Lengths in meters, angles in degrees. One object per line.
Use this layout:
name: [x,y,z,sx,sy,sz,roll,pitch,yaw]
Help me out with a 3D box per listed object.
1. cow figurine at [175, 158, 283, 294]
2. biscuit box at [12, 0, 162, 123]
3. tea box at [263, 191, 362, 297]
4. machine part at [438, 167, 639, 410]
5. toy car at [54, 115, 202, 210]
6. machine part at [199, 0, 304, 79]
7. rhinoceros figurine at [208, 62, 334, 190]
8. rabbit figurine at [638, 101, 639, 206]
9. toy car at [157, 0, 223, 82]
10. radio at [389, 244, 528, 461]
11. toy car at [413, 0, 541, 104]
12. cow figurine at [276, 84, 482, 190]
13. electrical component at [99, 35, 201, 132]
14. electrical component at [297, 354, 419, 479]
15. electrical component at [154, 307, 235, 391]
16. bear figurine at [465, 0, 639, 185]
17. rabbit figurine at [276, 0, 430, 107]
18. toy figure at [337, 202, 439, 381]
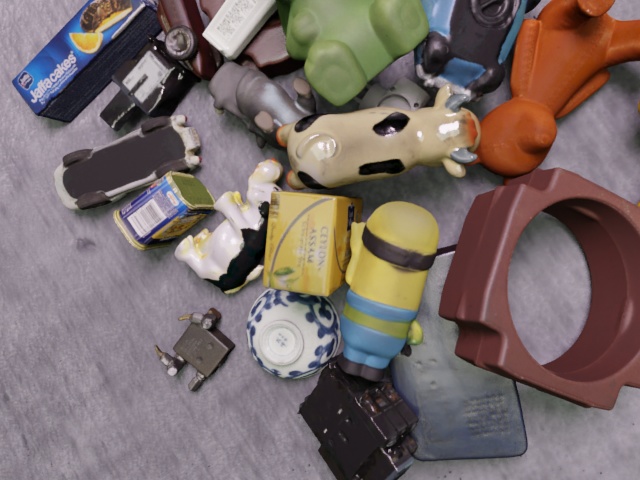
cow figurine: [-0.086,-0.014,0.646,0.098,0.068,0.167,44,105,0]
biscuit box: [-0.290,-0.237,0.678,0.202,0.063,0.059,-39,84,11]
tea box: [-0.001,-0.002,0.577,0.068,0.169,0.098,7,97,13]
machine part: [0.231,0.047,0.529,0.201,0.087,0.201,22,79,-15]
toy car: [-0.244,-0.096,0.681,0.202,0.056,0.073,-19,91,10]
machine part: [-0.055,-0.284,0.628,0.180,0.056,0.179,1,95,13]
rhinoceros figurine: [-0.039,-0.135,0.613,0.190,0.112,0.073,36,85,-5]
rabbit figurine: [0.376,-0.079,0.518,0.162,0.122,0.173,-10,134,-14]
toy car: [-0.172,-0.283,0.636,0.053,0.089,0.202,-17,91,10]
radio: [0.143,0.125,0.606,0.131,0.073,0.229,-13,89,13]
toy car: [0.144,-0.222,0.543,0.109,0.103,0.161,14,99,-17]
cow figurine: [0.065,-0.096,0.519,0.195,0.127,0.085,-10,99,-12]
electrical component: [-0.217,-0.185,0.673,0.075,0.048,0.119,42,101,7]
electrical component: [0.044,0.206,0.597,0.134,0.058,0.114,48,133,29]
electrical component: [-0.158,0.136,0.683,0.078,0.045,0.102,45,101,7]
bear figurine: [0.232,-0.145,0.541,0.120,0.132,0.195,29,93,-16]
rabbit figurine: [0.005,-0.232,0.516,0.121,0.159,0.170,-37,108,9]
toy figure: [0.068,0.052,0.535,0.082,0.089,0.180,15,91,-25]
